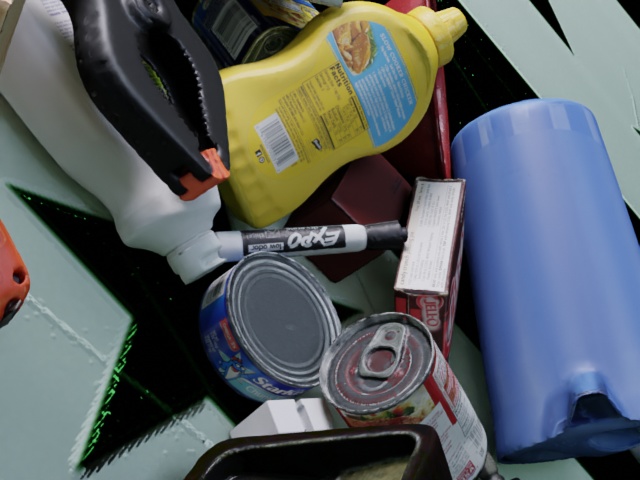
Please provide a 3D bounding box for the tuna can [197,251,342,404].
[{"bbox_3d":[-0.029,0.052,0.623,0.086,0.034,0.086,27,45,-31],"label":"tuna can"}]

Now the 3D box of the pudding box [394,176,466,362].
[{"bbox_3d":[0.073,0.027,0.707,0.039,0.090,0.113,5,44,8],"label":"pudding box"}]

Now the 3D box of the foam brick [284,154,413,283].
[{"bbox_3d":[0.019,-0.020,0.715,0.053,0.051,0.078,45,39,-14],"label":"foam brick"}]

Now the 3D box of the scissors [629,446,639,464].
[{"bbox_3d":[0.236,0.111,0.876,0.202,0.016,0.096,52,36,-4],"label":"scissors"}]

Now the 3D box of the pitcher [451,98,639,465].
[{"bbox_3d":[0.168,0.033,0.754,0.144,0.149,0.243,3,67,-31],"label":"pitcher"}]

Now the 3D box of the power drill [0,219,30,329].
[{"bbox_3d":[-0.227,0.004,0.432,0.187,0.057,0.184,-25,86,-49],"label":"power drill"}]

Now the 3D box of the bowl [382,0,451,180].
[{"bbox_3d":[0.063,-0.112,0.791,0.162,0.055,0.162,-5,90,-80],"label":"bowl"}]

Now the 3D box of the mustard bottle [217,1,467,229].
[{"bbox_3d":[0.013,-0.094,0.668,0.191,0.058,0.096,-32,113,-15],"label":"mustard bottle"}]

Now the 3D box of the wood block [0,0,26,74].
[{"bbox_3d":[-0.229,-0.110,0.427,0.206,0.090,0.091,20,27,-16],"label":"wood block"}]

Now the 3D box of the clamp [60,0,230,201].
[{"bbox_3d":[-0.098,-0.123,0.576,0.210,0.036,0.164,61,31,2],"label":"clamp"}]

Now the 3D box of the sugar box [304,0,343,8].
[{"bbox_3d":[-0.046,-0.196,0.696,0.093,0.048,0.176,8,18,-20],"label":"sugar box"}]

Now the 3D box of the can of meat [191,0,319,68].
[{"bbox_3d":[-0.028,-0.131,0.724,0.101,0.057,0.084,12,32,-42],"label":"can of meat"}]

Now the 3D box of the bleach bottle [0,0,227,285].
[{"bbox_3d":[-0.133,-0.086,0.594,0.251,0.068,0.102,59,36,2],"label":"bleach bottle"}]

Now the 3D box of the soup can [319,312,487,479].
[{"bbox_3d":[0.051,0.099,0.617,0.068,0.069,0.102,-80,149,-43],"label":"soup can"}]

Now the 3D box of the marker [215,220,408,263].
[{"bbox_3d":[-0.004,0.001,0.652,0.121,0.020,0.020,-4,62,-14],"label":"marker"}]
